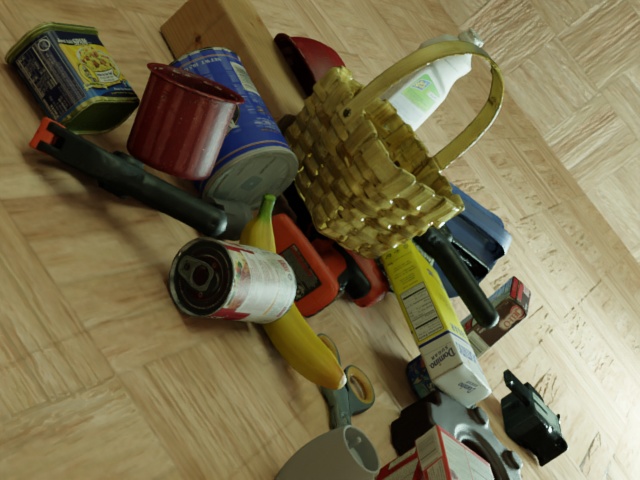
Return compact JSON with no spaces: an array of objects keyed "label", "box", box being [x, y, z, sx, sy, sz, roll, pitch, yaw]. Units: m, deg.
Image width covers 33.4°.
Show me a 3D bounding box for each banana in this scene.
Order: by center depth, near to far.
[{"label":"banana","box":[-0.035,0.058,0.986,0.037,0.070,0.198,-11,68,-33]}]

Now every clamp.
[{"label":"clamp","box":[-0.158,-0.050,0.897,0.171,0.039,0.120,25,-5,-43]},{"label":"clamp","box":[0.137,0.005,1.235,0.210,0.036,0.164,46,16,-18]}]

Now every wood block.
[{"label":"wood block","box":[-0.090,-0.187,1.239,0.090,0.091,0.206,13,43,-58]}]

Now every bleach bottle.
[{"label":"bleach bottle","box":[0.119,-0.193,1.452,0.102,0.251,0.068,30,30,-44]}]

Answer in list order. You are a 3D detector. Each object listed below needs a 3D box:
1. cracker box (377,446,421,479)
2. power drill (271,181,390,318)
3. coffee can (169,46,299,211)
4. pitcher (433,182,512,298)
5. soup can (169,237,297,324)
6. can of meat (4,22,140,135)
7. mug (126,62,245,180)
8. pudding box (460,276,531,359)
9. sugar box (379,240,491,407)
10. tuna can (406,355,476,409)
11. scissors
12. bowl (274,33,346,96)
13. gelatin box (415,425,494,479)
[{"label":"cracker box","box":[0.107,0.286,0.890,0.164,0.072,0.213,49,21,-4]},{"label":"power drill","box":[-0.008,0.001,1.143,0.184,0.057,0.187,54,21,6]},{"label":"coffee can","box":[-0.097,-0.109,1.078,0.102,0.103,0.140,15,40,-57]},{"label":"pitcher","box":[0.120,-0.040,1.361,0.242,0.149,0.145,36,25,-28]},{"label":"soup can","box":[-0.074,0.037,0.933,0.102,0.069,0.068,14,42,-58]},{"label":"can of meat","box":[-0.217,-0.142,0.953,0.084,0.057,0.102,55,21,6]},{"label":"mug","box":[-0.126,-0.109,0.977,0.093,0.081,0.117,20,14,-9]},{"label":"pudding box","box":[0.216,0.104,1.355,0.039,0.114,0.090,47,21,-1]},{"label":"sugar box","box":[0.126,0.091,1.170,0.093,0.048,0.176,44,17,-50]},{"label":"tuna can","box":[0.136,0.164,1.203,0.086,0.034,0.086,42,22,-23]},{"label":"scissors","box":[0.031,0.172,0.999,0.096,0.016,0.202,33,27,-38]},{"label":"bowl","box":[0.000,-0.180,1.285,0.162,0.055,0.162,59,-17,29]},{"label":"gelatin box","box":[0.118,0.210,0.895,0.073,0.030,0.089,38,24,-26]}]
